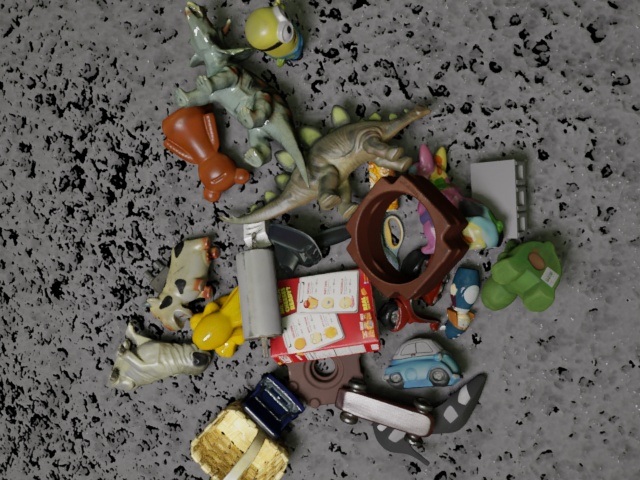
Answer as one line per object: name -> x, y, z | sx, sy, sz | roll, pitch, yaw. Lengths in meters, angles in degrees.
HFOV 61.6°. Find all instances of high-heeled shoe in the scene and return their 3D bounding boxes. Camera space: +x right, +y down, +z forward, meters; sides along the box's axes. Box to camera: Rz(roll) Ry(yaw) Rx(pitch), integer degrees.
high-heeled shoe -> 0.229, 0.353, 1.137 | 0.145, 0.086, 0.249 | 34, 78, 33

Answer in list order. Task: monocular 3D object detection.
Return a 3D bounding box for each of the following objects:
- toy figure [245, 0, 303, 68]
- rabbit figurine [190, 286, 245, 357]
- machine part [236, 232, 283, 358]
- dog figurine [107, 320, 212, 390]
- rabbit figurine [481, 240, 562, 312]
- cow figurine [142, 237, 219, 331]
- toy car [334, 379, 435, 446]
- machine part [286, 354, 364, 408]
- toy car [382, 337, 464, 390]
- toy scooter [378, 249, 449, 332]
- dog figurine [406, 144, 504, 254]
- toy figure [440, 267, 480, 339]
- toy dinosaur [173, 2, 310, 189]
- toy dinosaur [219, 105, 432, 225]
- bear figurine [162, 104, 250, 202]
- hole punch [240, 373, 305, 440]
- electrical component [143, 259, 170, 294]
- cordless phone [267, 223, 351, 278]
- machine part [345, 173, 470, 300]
toy figure -> -0.083, -0.388, 1.040 | 0.089, 0.180, 0.082 | -33, 88, 10
rabbit figurine -> -0.193, 0.175, 1.098 | 0.162, 0.173, 0.122 | -35, 87, 11
machine part -> -0.118, 0.105, 1.037 | 0.079, 0.079, 0.243 | -10, 77, 6
dog figurine -> -0.347, 0.279, 1.167 | 0.190, 0.121, 0.172 | 21, 130, -13
rabbit figurine -> 0.376, 0.069, 1.054 | 0.121, 0.170, 0.159 | 34, 55, 0
cow figurine -> -0.289, 0.092, 1.118 | 0.127, 0.085, 0.195 | -3, 64, 17
toy car -> 0.131, 0.344, 1.086 | 0.202, 0.053, 0.089 | 13, 96, 13
machine part -> 0.010, 0.268, 1.143 | 0.179, 0.056, 0.179 | 0, 93, 5
toy car -> 0.210, 0.253, 1.107 | 0.162, 0.109, 0.103 | -7, 71, 18
toy scooter -> 0.210, 0.117, 1.100 | 0.135, 0.075, 0.184 | 31, 84, -19
dog figurine -> 0.252, -0.083, 1.044 | 0.192, 0.108, 0.219 | -9, 87, 45
toy figure -> 0.289, 0.133, 1.102 | 0.064, 0.058, 0.154 | 10, 95, 2
toy dinosaur -> -0.135, -0.271, 1.055 | 0.405, 0.192, 0.131 | 45, 140, -3
toy dinosaur -> 0.011, -0.138, 1.062 | 0.471, 0.105, 0.199 | -35, 59, 3
bear figurine -> -0.236, -0.188, 1.118 | 0.120, 0.132, 0.195 | -34, 108, 9
hole punch -> -0.094, 0.340, 1.130 | 0.142, 0.116, 0.092 | 41, 88, 3
electrical component -> -0.341, 0.090, 1.181 | 0.094, 0.021, 0.063 | 44, 97, 0
cordless phone -> -0.002, -0.004, 1.081 | 0.184, 0.146, 0.089 | -20, 70, 1
machine part -> 0.159, -0.006, 1.000 | 0.202, 0.087, 0.201 | 52, 124, 27
